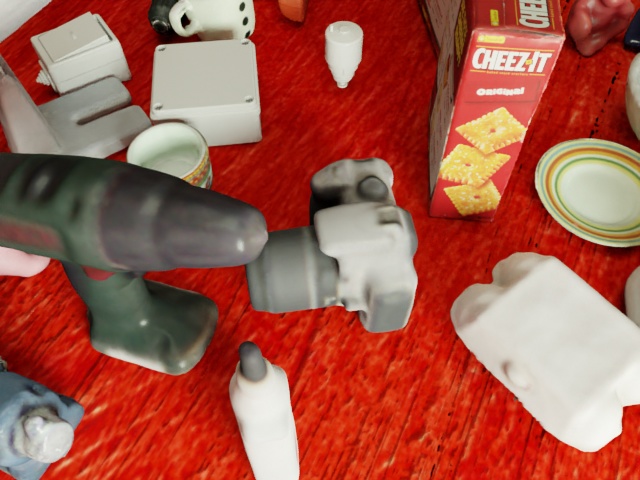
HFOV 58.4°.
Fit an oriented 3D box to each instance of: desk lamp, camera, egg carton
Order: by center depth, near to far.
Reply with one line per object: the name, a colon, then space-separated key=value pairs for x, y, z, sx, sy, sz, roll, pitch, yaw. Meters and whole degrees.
egg carton: x=0.180 y=0.082 z=0.447 sx=0.107 sy=0.069 sz=0.150 roll=-34 pitch=63 yaw=-20
camera: x=0.004 y=0.002 z=0.481 sx=0.137 sy=0.101 sz=0.143 roll=-8 pitch=57 yaw=-5
desk lamp: x=-0.286 y=-0.156 z=0.516 sx=0.203 sy=0.214 sz=0.117 roll=-32 pitch=62 yaw=-19

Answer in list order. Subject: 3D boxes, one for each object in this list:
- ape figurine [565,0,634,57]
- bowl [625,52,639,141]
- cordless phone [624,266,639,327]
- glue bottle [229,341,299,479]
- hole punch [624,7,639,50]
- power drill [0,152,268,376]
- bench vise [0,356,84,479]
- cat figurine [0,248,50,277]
ape figurine: x=0.332 y=-0.276 z=0.669 sx=0.078 sy=0.092 sz=0.076 roll=-1 pitch=57 yaw=-1
bowl: x=0.383 y=-0.124 z=0.580 sx=0.167 sy=0.075 sz=0.167 roll=0 pitch=57 yaw=0
cordless phone: x=0.300 y=0.046 z=0.402 sx=0.094 sy=0.185 sz=0.147 roll=4 pitch=57 yaw=3
glue bottle: x=-0.036 y=0.106 z=0.369 sx=0.037 sy=0.173 sz=0.078 roll=-11 pitch=57 yaw=-7
hole punch: x=0.430 y=-0.272 z=0.668 sx=0.101 sy=0.091 sz=0.109 roll=27 pitch=61 yaw=17
power drill: x=-0.137 y=0.018 z=0.405 sx=0.229 sy=0.208 sz=0.076 roll=14 pitch=58 yaw=9
bench vise: x=-0.254 y=0.068 z=0.366 sx=0.207 sy=0.220 sz=0.121 roll=5 pitch=57 yaw=4
cat figurine: x=-0.288 y=-0.004 z=0.474 sx=0.067 sy=0.118 sz=0.128 roll=23 pitch=60 yaw=15
